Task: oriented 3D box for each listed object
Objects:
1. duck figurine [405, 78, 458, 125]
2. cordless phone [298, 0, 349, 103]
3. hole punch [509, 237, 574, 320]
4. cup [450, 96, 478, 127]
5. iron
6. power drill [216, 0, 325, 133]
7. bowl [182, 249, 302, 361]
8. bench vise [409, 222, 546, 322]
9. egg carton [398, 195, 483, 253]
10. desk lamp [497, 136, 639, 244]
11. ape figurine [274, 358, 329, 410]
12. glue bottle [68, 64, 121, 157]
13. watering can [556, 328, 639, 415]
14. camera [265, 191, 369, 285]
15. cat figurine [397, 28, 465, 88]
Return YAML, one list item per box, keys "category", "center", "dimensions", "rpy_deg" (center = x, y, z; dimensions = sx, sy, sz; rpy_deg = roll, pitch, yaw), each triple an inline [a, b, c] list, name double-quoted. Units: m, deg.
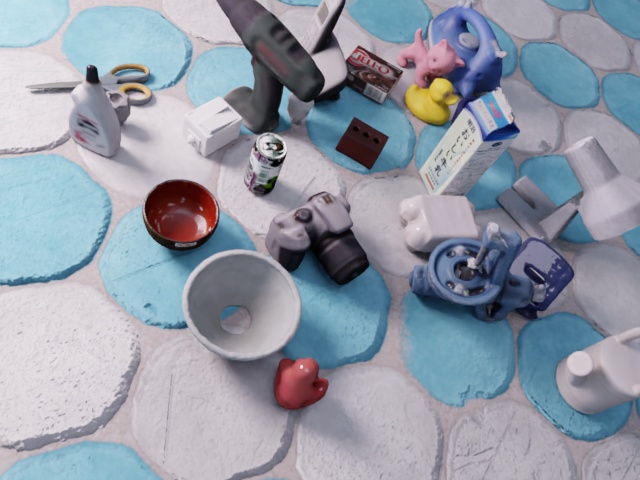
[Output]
- category: "duck figurine"
  center: [0.231, -0.293, 1.164]
  dimensions: [0.104, 0.086, 0.077]
  rpy_deg: [30, 56, 0]
- category: "cordless phone"
  center: [0.010, -0.362, 1.066]
  dimensions: [0.094, 0.185, 0.147]
  rpy_deg: [-10, 65, -24]
- category: "hole punch"
  center: [0.371, 0.067, 1.001]
  dimensions: [0.108, 0.091, 0.101]
  rpy_deg: [42, 57, 7]
- category: "cup"
  center: [0.304, -0.212, 1.137]
  dimensions: [0.092, 0.095, 0.117]
  rpy_deg: [-33, 76, -31]
- category: "iron"
  center: [0.319, -0.435, 1.243]
  dimensions: [0.119, 0.141, 0.258]
  rpy_deg: [-9, 65, -23]
- category: "power drill"
  center: [-0.103, -0.291, 0.972]
  dimensions: [0.229, 0.208, 0.076]
  rpy_deg: [38, 56, 5]
- category: "bowl"
  center: [-0.114, 0.102, 0.821]
  dimensions: [0.168, 0.074, 0.167]
  rpy_deg: [9, 59, -14]
- category: "bench vise"
  center: [0.271, 0.040, 0.904]
  dimensions: [0.208, 0.219, 0.121]
  rpy_deg: [0, 61, -19]
- category: "egg carton"
  center: [0.212, -0.025, 1.012]
  dimensions: [0.150, 0.069, 0.107]
  rpy_deg: [0, 61, -19]
- category: "desk lamp"
  center: [0.468, -0.076, 1.044]
  dimensions: [0.118, 0.213, 0.203]
  rpy_deg: [-34, 76, -31]
- category: "ape figurine"
  center: [-0.025, 0.191, 0.790]
  dimensions: [0.076, 0.092, 0.077]
  rpy_deg: [-37, 78, -32]
- category: "glue bottle"
  center: [-0.339, -0.198, 0.856]
  dimensions: [0.078, 0.173, 0.037]
  rpy_deg: [23, 56, -5]
- category: "watering can"
  center: [0.463, 0.203, 0.892]
  dimensions: [0.173, 0.194, 0.101]
  rpy_deg: [-15, 67, -26]
- category: "camera"
  center: [0.008, 0.003, 0.905]
  dimensions: [0.143, 0.100, 0.136]
  rpy_deg: [-25, 72, -29]
- category: "cat figurine"
  center: [0.236, -0.386, 1.200]
  dimensions: [0.067, 0.117, 0.127]
  rpy_deg: [-29, 74, -30]
